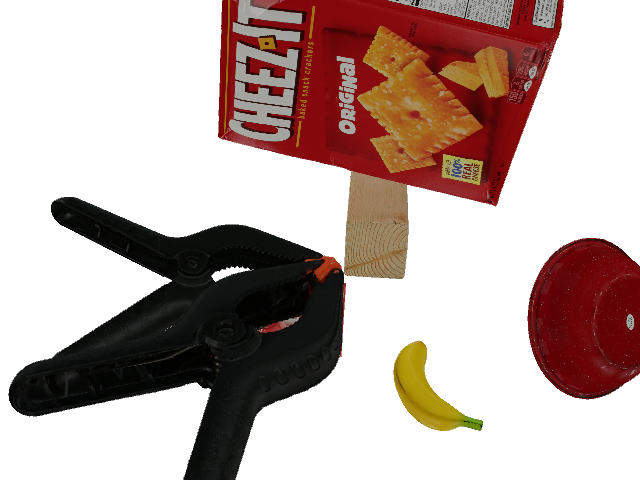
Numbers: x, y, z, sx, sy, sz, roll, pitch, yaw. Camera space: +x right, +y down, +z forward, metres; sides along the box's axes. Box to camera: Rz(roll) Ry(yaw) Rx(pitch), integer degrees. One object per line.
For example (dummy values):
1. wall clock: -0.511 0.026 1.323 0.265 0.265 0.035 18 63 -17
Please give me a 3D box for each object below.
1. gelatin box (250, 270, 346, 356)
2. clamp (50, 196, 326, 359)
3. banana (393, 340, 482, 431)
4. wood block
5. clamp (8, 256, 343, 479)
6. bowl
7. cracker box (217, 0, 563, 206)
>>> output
1. gelatin box: -0.023 0.067 0.974 0.089 0.073 0.030 13 20 26
2. clamp: -0.101 0.021 0.780 0.209 0.164 0.036 -7 -40 -14
3. banana: 0.121 0.172 1.251 0.069 0.037 0.198 9 21 -20
4. wood block: 0.086 -0.028 1.626 0.091 0.090 0.206 3 25 2
5. clamp: -0.040 0.062 0.488 0.171 0.039 0.120 -28 51 -32
6. bowl: 0.282 0.078 1.044 0.161 0.162 0.055 0 0 -29
7. cracker box: 0.040 -0.118 0.732 0.213 0.072 0.164 13 -36 3
